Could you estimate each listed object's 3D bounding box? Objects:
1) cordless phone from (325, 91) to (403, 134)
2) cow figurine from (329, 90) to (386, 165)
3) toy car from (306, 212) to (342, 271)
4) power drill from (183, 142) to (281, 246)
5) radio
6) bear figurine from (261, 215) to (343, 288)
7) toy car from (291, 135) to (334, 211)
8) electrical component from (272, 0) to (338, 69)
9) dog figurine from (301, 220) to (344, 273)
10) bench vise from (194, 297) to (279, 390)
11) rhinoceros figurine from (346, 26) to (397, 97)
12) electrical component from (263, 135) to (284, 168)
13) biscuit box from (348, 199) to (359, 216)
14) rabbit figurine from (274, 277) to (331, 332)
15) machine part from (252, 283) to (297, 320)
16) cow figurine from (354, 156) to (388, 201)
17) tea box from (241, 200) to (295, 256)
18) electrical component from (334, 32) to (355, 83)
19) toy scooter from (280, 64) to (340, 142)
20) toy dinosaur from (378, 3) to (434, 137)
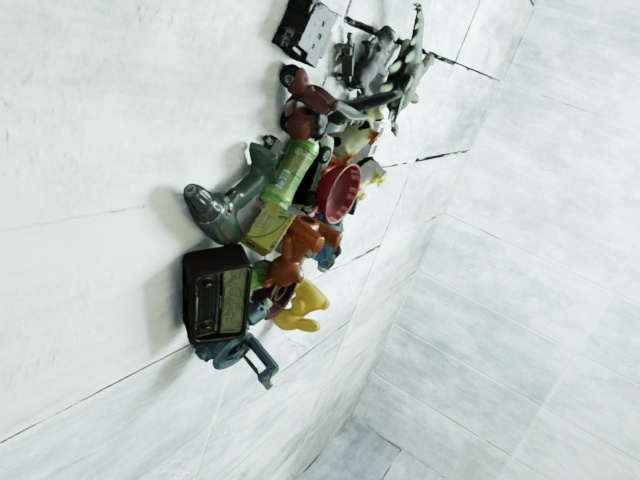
[{"bbox_3d":[0.094,-0.314,1.259,0.146,0.184,0.088,-23,101,-60],"label":"cordless phone"},{"bbox_3d":[0.095,-0.297,1.397,0.195,0.127,0.085,-43,-179,-5],"label":"cow figurine"},{"bbox_3d":[-0.003,-0.004,1.397,0.109,0.103,0.161,120,-27,-61],"label":"toy car"},{"bbox_3d":[-0.169,-0.096,1.068,0.207,0.086,0.231,-57,161,-24],"label":"power drill"},{"bbox_3d":[-0.222,0.120,1.144,0.131,0.073,0.229,-7,131,-22],"label":"radio"},{"bbox_3d":[-0.051,0.045,1.269,0.120,0.132,0.195,-7,123,-55],"label":"bear figurine"},{"bbox_3d":[-0.027,-0.168,1.316,0.056,0.074,0.201,-23,136,-61],"label":"toy car"},{"bbox_3d":[-0.023,-0.407,1.052,0.114,0.058,0.134,-64,159,11],"label":"electrical component"},{"bbox_3d":[0.001,-0.026,1.543,0.172,0.121,0.190,98,15,-69],"label":"dog figurine"},{"bbox_3d":[-0.173,0.251,1.296,0.224,0.241,0.128,-31,150,-27],"label":"bench vise"},{"bbox_3d":[0.126,-0.448,1.341,0.190,0.073,0.112,-56,151,-13],"label":"rhinoceros figurine"},{"bbox_3d":[-0.109,-0.192,1.169,0.063,0.021,0.094,-61,160,-2],"label":"electrical component"},{"bbox_3d":[0.097,-0.158,1.557,0.203,0.059,0.062,-67,171,-45],"label":"biscuit box"},{"bbox_3d":[-0.060,0.217,1.655,0.173,0.162,0.122,-42,170,-3],"label":"rabbit figurine"},{"bbox_3d":[-0.123,0.137,1.502,0.179,0.056,0.179,-50,158,-29],"label":"machine part"},{"bbox_3d":[0.091,-0.155,1.438,0.167,0.098,0.068,-34,162,-5],"label":"cow figurine"},{"bbox_3d":[-0.119,-0.022,1.195,0.098,0.068,0.169,-59,-173,-13],"label":"tea box"},{"bbox_3d":[0.057,-0.418,1.250,0.102,0.045,0.078,86,9,-59],"label":"electrical component"},{"bbox_3d":[-0.018,-0.271,1.123,0.075,0.135,0.183,-51,158,-31],"label":"toy scooter"},{"bbox_3d":[0.238,-0.459,1.487,0.198,0.105,0.470,-58,163,-35],"label":"toy dinosaur"}]
